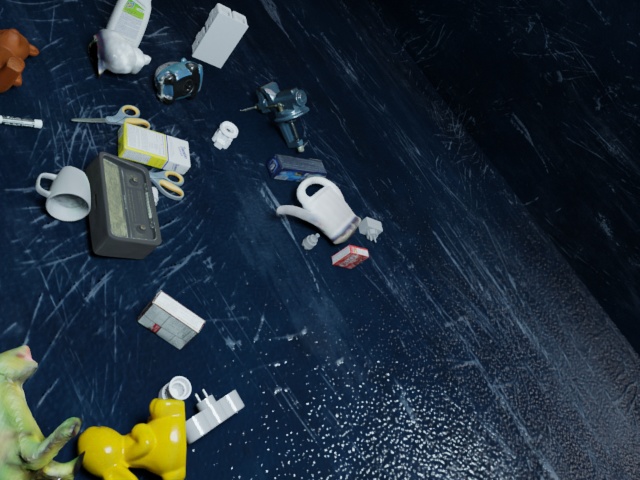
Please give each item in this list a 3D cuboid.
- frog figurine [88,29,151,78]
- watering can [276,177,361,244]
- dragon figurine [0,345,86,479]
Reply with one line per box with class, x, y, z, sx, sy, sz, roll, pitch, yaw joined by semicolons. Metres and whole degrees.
frog figurine;-0.534;-0.507;1.405;0.160;0.120;0.140;-12;46;-37
watering can;0.005;-0.078;1.544;0.224;0.102;0.353;47;32;-1
dragon figurine;-0.483;0.350;0.719;0.242;0.120;0.419;17;59;-8
